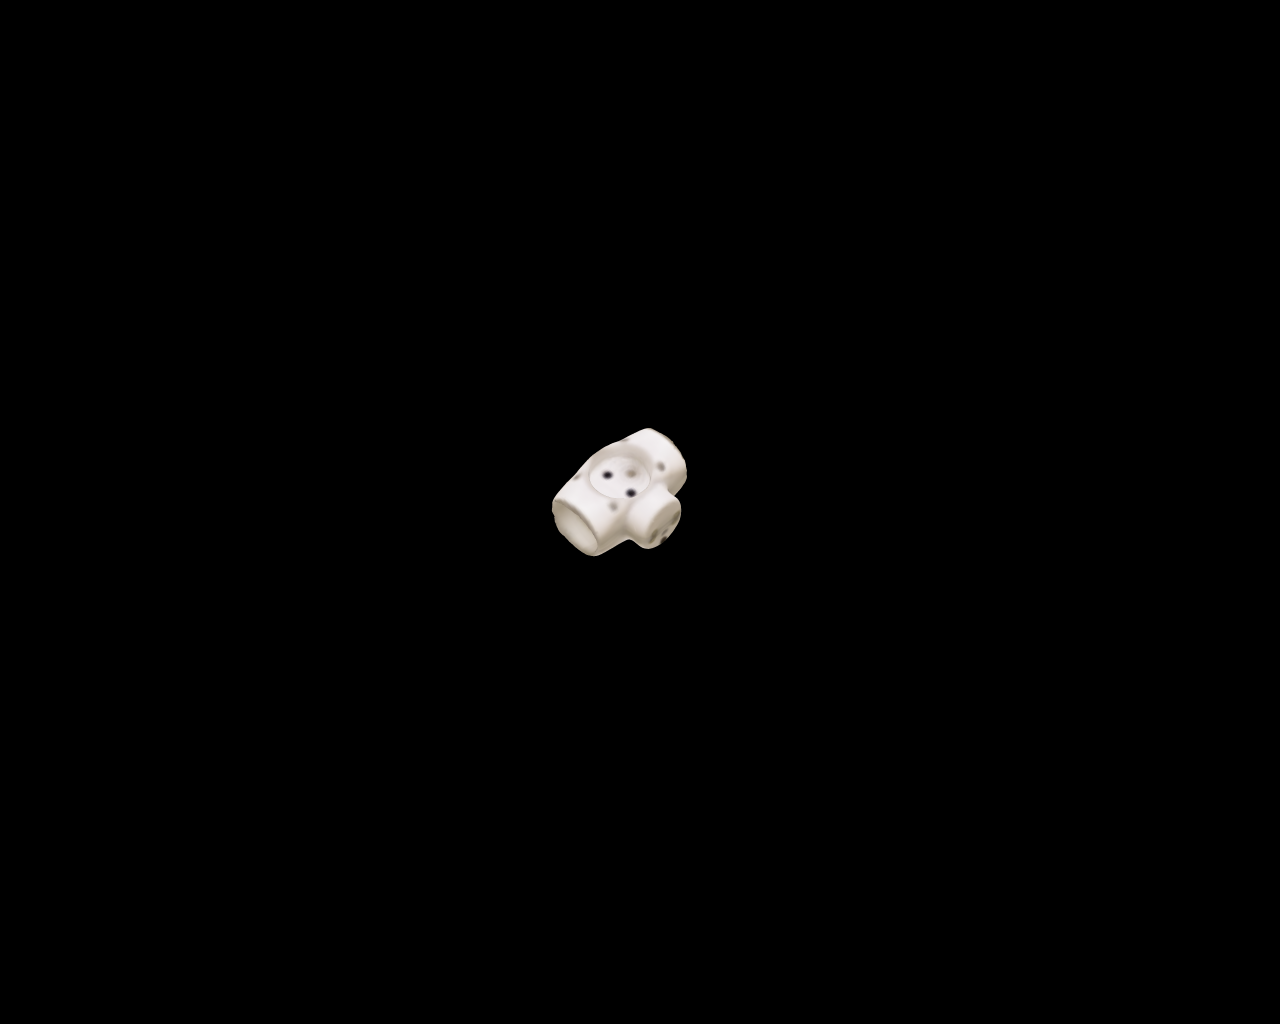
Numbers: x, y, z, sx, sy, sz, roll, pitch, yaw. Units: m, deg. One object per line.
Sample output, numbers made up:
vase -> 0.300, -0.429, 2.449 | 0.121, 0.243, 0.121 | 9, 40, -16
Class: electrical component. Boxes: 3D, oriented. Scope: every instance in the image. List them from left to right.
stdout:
electrical component -> 0.001, -0.003, 0.650 | 0.079, 0.044, 0.077 | 39, 63, 25
